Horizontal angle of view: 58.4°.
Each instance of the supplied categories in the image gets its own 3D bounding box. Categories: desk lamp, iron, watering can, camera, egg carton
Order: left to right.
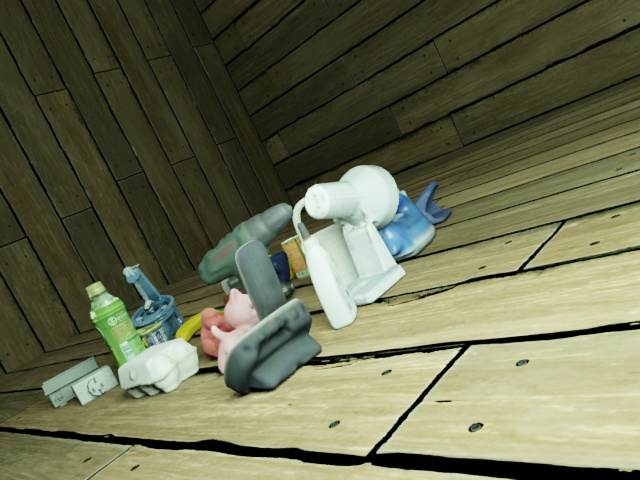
[{"bbox_3d":[-0.294,0.234,1.037,0.150,0.069,0.107,-21,8,37],"label":"egg carton"},{"bbox_3d":[-0.207,0.097,1.648,0.143,0.101,0.137,-25,7,6],"label":"camera"},{"bbox_3d":[0.013,0.003,1.146,0.101,0.194,0.173,-26,7,-2],"label":"watering can"},{"bbox_3d":[0.067,-0.016,1.011,0.117,0.213,0.204,-20,9,40],"label":"desk lamp"},{"bbox_3d":[0.155,-0.042,1.189,0.118,0.141,0.259,-21,8,36],"label":"iron"}]

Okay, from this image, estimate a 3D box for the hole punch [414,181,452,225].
[{"bbox_3d":[0.245,-0.078,1.354,0.101,0.091,0.109,-22,8,27],"label":"hole punch"}]

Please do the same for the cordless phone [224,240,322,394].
[{"bbox_3d":[-0.092,0.104,0.794,0.094,0.185,0.148,-20,9,41],"label":"cordless phone"}]

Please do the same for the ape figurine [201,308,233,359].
[{"bbox_3d":[-0.192,0.170,1.060,0.078,0.092,0.076,-29,8,-27],"label":"ape figurine"}]

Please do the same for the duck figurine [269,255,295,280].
[{"bbox_3d":[-0.124,0.080,1.532,0.104,0.086,0.077,-24,7,11],"label":"duck figurine"}]

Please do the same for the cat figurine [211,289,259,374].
[{"bbox_3d":[-0.135,0.142,0.951,0.067,0.118,0.128,-21,8,33],"label":"cat figurine"}]

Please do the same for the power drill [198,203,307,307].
[{"bbox_3d":[-0.111,0.062,1.089,0.229,0.208,0.076,-23,7,19],"label":"power drill"}]

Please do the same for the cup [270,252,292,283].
[{"bbox_3d":[-0.101,0.086,1.356,0.092,0.095,0.117,-28,7,-16],"label":"cup"}]

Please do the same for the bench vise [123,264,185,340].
[{"bbox_3d":[-0.442,0.164,1.481,0.122,0.220,0.207,-28,7,-16],"label":"bench vise"}]

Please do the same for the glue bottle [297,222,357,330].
[{"bbox_3d":[0.006,0.050,0.896,0.037,0.173,0.078,-24,7,13],"label":"glue bottle"}]
